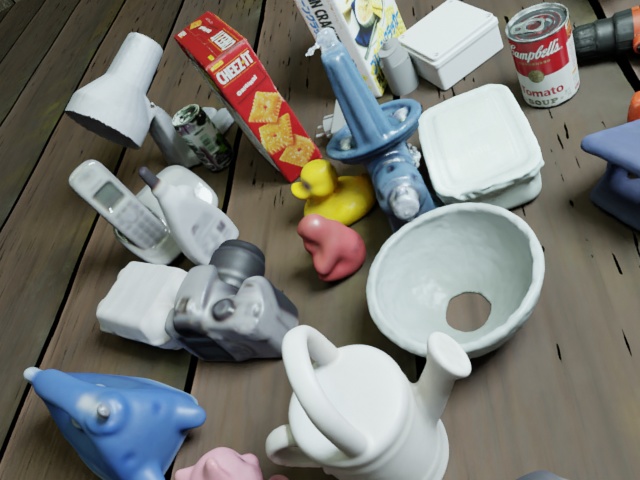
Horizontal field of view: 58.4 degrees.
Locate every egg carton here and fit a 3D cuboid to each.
[{"bbox_3d":[-0.219,0.085,0.749,0.149,0.070,0.107,4,56,35],"label":"egg carton"}]

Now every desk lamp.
[{"bbox_3d":[-0.278,-0.214,0.945,0.117,0.214,0.203,14,62,40],"label":"desk lamp"}]

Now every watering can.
[{"bbox_3d":[0.032,0.129,0.453,0.173,0.195,0.100,-42,43,-6],"label":"watering can"}]

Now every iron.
[{"bbox_3d":[-0.255,0.183,0.631,0.257,0.142,0.119,7,57,37],"label":"iron"}]

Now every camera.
[{"bbox_3d":[-0.101,0.061,0.670,0.142,0.101,0.137,-7,50,28],"label":"camera"}]

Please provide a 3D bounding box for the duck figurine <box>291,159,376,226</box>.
[{"bbox_3d":[0.014,-0.066,0.719,0.104,0.086,0.077,-19,45,18],"label":"duck figurine"}]

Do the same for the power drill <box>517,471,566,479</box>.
[{"bbox_3d":[0.067,0.236,0.326,0.229,0.209,0.075,-38,42,-2],"label":"power drill"}]

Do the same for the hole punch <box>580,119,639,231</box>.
[{"bbox_3d":[0.311,-0.073,0.528,0.101,0.091,0.108,-39,42,-3],"label":"hole punch"}]

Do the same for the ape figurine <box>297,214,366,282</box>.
[{"bbox_3d":[0.006,0.002,0.659,0.076,0.092,0.078,-5,51,29],"label":"ape figurine"}]

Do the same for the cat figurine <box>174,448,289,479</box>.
[{"bbox_3d":[-0.061,0.225,0.486,0.127,0.118,0.067,23,68,43],"label":"cat figurine"}]

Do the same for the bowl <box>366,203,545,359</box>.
[{"bbox_3d":[0.133,0.049,0.548,0.167,0.075,0.167,-18,45,19],"label":"bowl"}]

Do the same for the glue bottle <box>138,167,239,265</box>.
[{"bbox_3d":[-0.177,-0.035,0.751,0.037,0.174,0.078,11,60,39],"label":"glue bottle"}]

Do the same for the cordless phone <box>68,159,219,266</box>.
[{"bbox_3d":[-0.247,-0.064,0.813,0.093,0.186,0.148,19,65,42],"label":"cordless phone"}]

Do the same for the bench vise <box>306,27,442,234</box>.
[{"bbox_3d":[0.070,-0.121,0.632,0.121,0.220,0.206,-38,42,-2],"label":"bench vise"}]
